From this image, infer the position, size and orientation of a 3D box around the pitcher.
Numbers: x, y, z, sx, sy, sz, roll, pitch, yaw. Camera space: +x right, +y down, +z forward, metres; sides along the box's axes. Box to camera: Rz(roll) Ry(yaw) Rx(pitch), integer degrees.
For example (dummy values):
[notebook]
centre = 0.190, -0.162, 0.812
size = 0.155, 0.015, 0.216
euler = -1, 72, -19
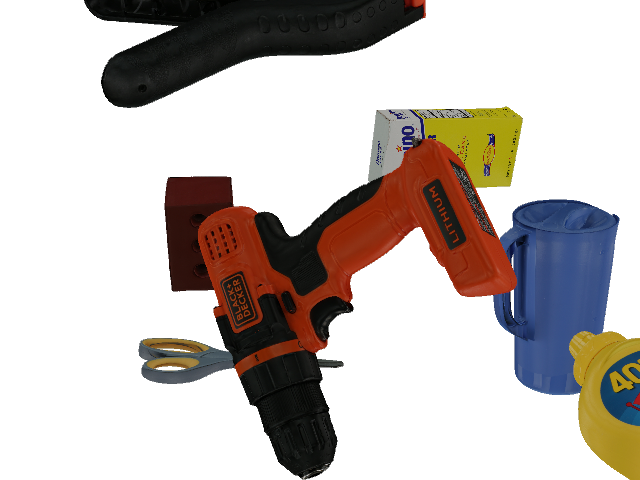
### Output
[pitcher]
centre = 0.305, 0.077, 1.396
size = 0.149, 0.243, 0.144
euler = 5, 21, 15

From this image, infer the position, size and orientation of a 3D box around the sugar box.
[sugar box]
centre = 0.149, -0.109, 1.273
size = 0.176, 0.093, 0.048
euler = -5, 27, -21

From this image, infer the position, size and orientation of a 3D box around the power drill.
[power drill]
centre = 0.022, 0.035, 0.669
size = 0.188, 0.184, 0.057
euler = -27, -16, 17

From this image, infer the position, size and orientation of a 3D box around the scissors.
[scissors]
centre = -0.084, 0.122, 1.031
size = 0.202, 0.016, 0.096
euler = 7, 17, 10

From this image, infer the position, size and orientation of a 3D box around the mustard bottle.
[mustard bottle]
centre = 0.205, 0.106, 0.609
size = 0.096, 0.058, 0.192
euler = -17, 31, -17

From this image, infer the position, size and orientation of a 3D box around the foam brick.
[foam brick]
centre = -0.095, -0.006, 0.852
size = 0.053, 0.078, 0.051
euler = -3, 27, -3

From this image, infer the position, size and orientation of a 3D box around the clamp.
[clamp]
centre = -0.030, -0.103, 0.503
size = 0.171, 0.039, 0.120
euler = -8, 42, -2
